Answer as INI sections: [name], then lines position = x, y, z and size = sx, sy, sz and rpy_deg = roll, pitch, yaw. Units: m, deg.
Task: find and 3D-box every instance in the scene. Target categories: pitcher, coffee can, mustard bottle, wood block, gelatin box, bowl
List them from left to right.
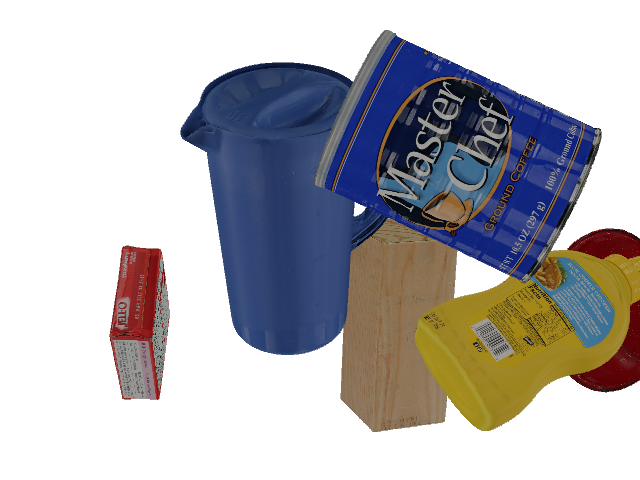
[gelatin box]
position = -0.125, 0.058, 0.739
size = 0.030, 0.073, 0.089
rpy_deg = 2, -36, -2
[pitcher]
position = -0.020, -0.024, 0.930
size = 0.149, 0.243, 0.144
rpy_deg = 15, 39, 22
[wood block]
position = 0.082, 0.087, 1.136
size = 0.090, 0.206, 0.091
rpy_deg = -4, 17, -21
[coffee can]
position = 0.080, -0.050, 0.639
size = 0.140, 0.103, 0.103
rpy_deg = 26, 2, 4
[mustard bottle]
position = 0.173, 0.059, 0.806
size = 0.191, 0.096, 0.058
rpy_deg = -26, -29, -18
[bowl]
position = 0.297, 0.069, 1.028
size = 0.161, 0.162, 0.055
rpy_deg = 0, 0, -28
